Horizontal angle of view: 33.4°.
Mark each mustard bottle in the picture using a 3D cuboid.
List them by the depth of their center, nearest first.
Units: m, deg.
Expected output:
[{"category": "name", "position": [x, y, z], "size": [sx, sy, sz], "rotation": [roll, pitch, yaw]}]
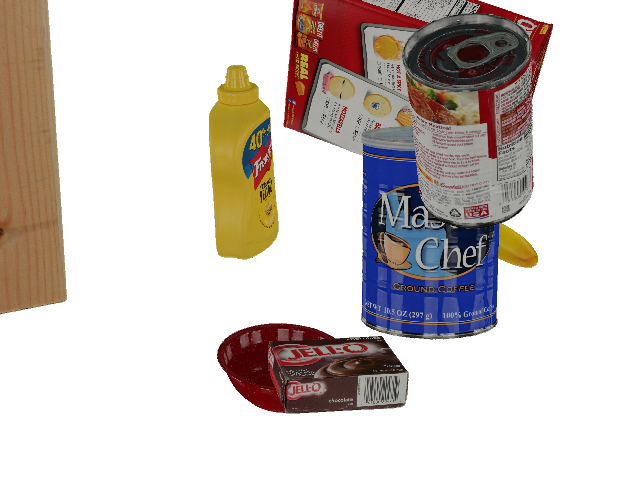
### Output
[{"category": "mustard bottle", "position": [-0.080, -0.084, 1.089], "size": [0.058, 0.192, 0.096], "rotation": [7, 27, 19]}]

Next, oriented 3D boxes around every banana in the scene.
[{"category": "banana", "position": [0.148, -0.006, 1.155], "size": [0.198, 0.037, 0.069], "rotation": [10, 38, 28]}]

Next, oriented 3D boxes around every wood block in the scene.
[{"category": "wood block", "position": [-0.204, -0.067, 0.603], "size": [0.090, 0.206, 0.090], "rotation": [-11, 27, -27]}]

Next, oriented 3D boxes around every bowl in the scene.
[{"category": "bowl", "position": [-0.045, 0.162, 1.301], "size": [0.162, 0.055, 0.162], "rotation": [3, 24, -1]}]

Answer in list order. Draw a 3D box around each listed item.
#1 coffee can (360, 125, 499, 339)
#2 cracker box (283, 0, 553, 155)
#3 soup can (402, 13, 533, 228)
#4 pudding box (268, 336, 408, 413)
[{"category": "coffee can", "position": [0.081, -0.009, 0.784], "size": [0.103, 0.140, 0.103], "rotation": [0, 12, 0]}, {"category": "cracker box", "position": [0.080, -0.144, 0.945], "size": [0.214, 0.164, 0.072], "rotation": [21, 49, 12]}, {"category": "soup can", "position": [0.085, -0.065, 0.596], "size": [0.068, 0.102, 0.068], "rotation": [-6, 44, 6]}, {"category": "pudding box", "position": [0.014, 0.120, 0.967], "size": [0.113, 0.039, 0.090], "rotation": [0, 17, -12]}]
